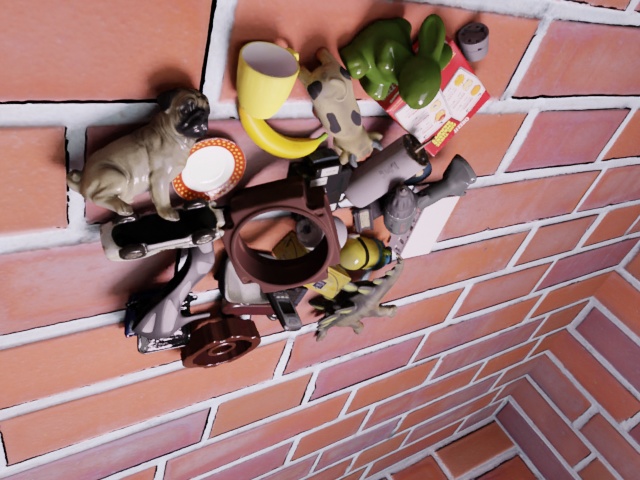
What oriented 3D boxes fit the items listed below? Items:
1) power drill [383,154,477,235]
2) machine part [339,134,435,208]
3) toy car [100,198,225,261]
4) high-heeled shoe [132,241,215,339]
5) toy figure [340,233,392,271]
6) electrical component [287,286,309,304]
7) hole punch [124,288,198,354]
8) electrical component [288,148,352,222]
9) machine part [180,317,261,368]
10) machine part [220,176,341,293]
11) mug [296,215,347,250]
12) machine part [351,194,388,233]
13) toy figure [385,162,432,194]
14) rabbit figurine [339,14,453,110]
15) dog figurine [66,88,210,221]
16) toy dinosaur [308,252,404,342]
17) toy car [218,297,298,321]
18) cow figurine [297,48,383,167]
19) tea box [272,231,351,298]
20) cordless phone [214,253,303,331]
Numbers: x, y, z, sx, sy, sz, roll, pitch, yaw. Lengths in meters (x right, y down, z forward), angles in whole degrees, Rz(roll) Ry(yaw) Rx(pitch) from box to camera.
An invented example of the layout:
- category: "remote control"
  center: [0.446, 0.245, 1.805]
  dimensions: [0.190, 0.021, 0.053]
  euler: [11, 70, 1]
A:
- category: "power drill"
  center: [0.224, -0.094, 1.125]
  dimensions: [0.207, 0.086, 0.232]
  euler: [-36, 165, -14]
- category: "machine part"
  center: [0.125, -0.134, 1.058]
  dimensions: [0.079, 0.079, 0.243]
  euler: [8, 150, -45]
- category: "toy car"
  center: [-0.259, -0.017, 0.897]
  dimensions: [0.202, 0.073, 0.056]
  euler: [-13, 165, -19]
- category: "high-heeled shoe"
  center: [-0.269, 0.059, 0.970]
  dimensions: [0.145, 0.086, 0.248]
  euler: [-4, 105, -23]
- category: "toy figure"
  center: [0.109, 0.033, 1.271]
  dimensions: [0.180, 0.089, 0.082]
  euler: [17, 115, -47]
- category: "electrical component"
  center: [-0.064, 0.103, 1.217]
  dimensions: [0.119, 0.075, 0.047]
  euler: [10, 122, -49]
- category: "hole punch"
  center: [-0.320, 0.149, 1.054]
  dimensions: [0.142, 0.092, 0.115]
  euler: [-3, 102, -35]
- category: "electrical component"
  center: [-0.003, -0.111, 1.042]
  dimensions: [0.115, 0.058, 0.134]
  euler: [-16, 139, -30]
- category: "machine part"
  center: [-0.224, 0.229, 1.201]
  dimensions: [0.179, 0.056, 0.179]
  euler: [-17, 154, -9]
- category: "machine part"
  center: [-0.071, -0.005, 0.995]
  dimensions: [0.201, 0.087, 0.201]
  euler: [-12, 124, 6]
- category: "mug"
  center: [-0.002, -0.003, 1.109]
  dimensions: [0.081, 0.109, 0.107]
  euler: [-13, 169, 30]
- category: "machine part"
  center: [0.136, -0.070, 1.226]
  dimensions: [0.139, 0.039, 0.084]
  euler: [-29, 135, -9]
- category: "toy figure"
  center: [0.171, -0.136, 1.161]
  dimensions: [0.154, 0.058, 0.064]
  euler: [-22, 165, -25]
- category: "rabbit figurine"
  center: [0.145, -0.281, 0.881]
  dimensions: [0.159, 0.170, 0.121]
  euler: [-40, 145, 5]
- category: "dog figurine"
  center: [-0.259, -0.140, 0.776]
  dimensions: [0.172, 0.121, 0.190]
  euler: [4, 110, -39]
- category: "toy dinosaur"
  center: [0.096, 0.151, 1.333]
  dimensions: [0.198, 0.105, 0.471]
  euler: [0, 147, -36]
- category: "toy car"
  center: [-0.137, 0.145, 1.217]
  dimensions: [0.202, 0.053, 0.089]
  euler: [7, 141, -45]
- category: "cow figurine"
  center: [0.038, -0.209, 0.908]
  dimensions: [0.085, 0.127, 0.194]
  euler: [-32, 142, -3]
- category: "tea box"
  center: [-0.016, 0.057, 1.184]
  dimensions: [0.068, 0.098, 0.169]
  euler: [-46, 142, 11]
- category: "cordless phone"
  center: [-0.122, 0.114, 1.084]
  dimensions: [0.146, 0.184, 0.088]
  euler: [8, 129, -45]
